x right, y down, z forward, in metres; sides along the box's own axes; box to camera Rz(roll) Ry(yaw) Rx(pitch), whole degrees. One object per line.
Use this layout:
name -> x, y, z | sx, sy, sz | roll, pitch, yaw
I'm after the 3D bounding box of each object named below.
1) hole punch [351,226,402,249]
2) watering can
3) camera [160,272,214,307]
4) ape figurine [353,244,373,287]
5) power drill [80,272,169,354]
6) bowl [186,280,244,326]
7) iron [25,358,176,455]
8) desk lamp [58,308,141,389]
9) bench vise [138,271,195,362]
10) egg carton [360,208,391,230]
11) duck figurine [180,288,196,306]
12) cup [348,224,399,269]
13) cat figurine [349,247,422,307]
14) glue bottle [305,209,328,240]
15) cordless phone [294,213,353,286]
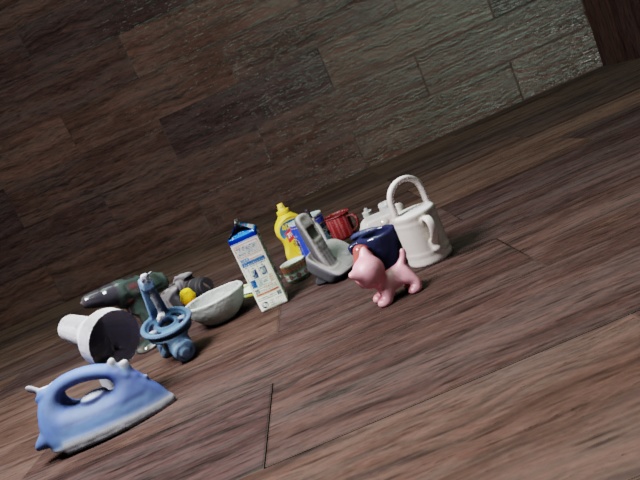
hole punch -> 0.144, 0.000, 1.424 | 0.108, 0.091, 0.101 | -16, 13, 35
watering can -> 0.202, -0.046, 1.245 | 0.101, 0.194, 0.172 | -31, 13, -32
camera -> -0.423, 0.159, 1.851 | 0.136, 0.101, 0.143 | -15, 14, 38
ape figurine -> 0.102, 0.052, 1.260 | 0.076, 0.092, 0.078 | -23, 11, 3
power drill -> -0.494, 0.194, 1.543 | 0.230, 0.208, 0.075 | -32, 14, -36
bowl -> -0.264, 0.176, 1.498 | 0.167, 0.075, 0.167 | -23, 11, 5
iron -> -0.419, 0.293, 1.081 | 0.258, 0.141, 0.118 | -24, 11, 1
desk lamp -> -0.448, 0.245, 1.184 | 0.202, 0.214, 0.118 | -15, 14, 40
bench vise -> -0.386, 0.181, 1.343 | 0.206, 0.220, 0.122 | -13, 16, 46
egg carton -> 0.184, -0.043, 1.608 | 0.150, 0.069, 0.107 | -23, 11, 6
duck figurine -> -0.379, 0.183, 1.678 | 0.078, 0.086, 0.104 | -28, 11, -19
cup -> 0.131, 0.028, 1.304 | 0.117, 0.095, 0.091 | -24, 11, 1
cat figurine -> 0.119, 0.062, 1.105 | 0.128, 0.118, 0.067 | -25, 11, -6
glue bottle -> -0.003, -0.006, 1.547 | 0.037, 0.173, 0.078 | -25, 11, -6
cordless phone -> 0.013, 0.005, 1.427 | 0.094, 0.185, 0.148 | -17, 13, 34
